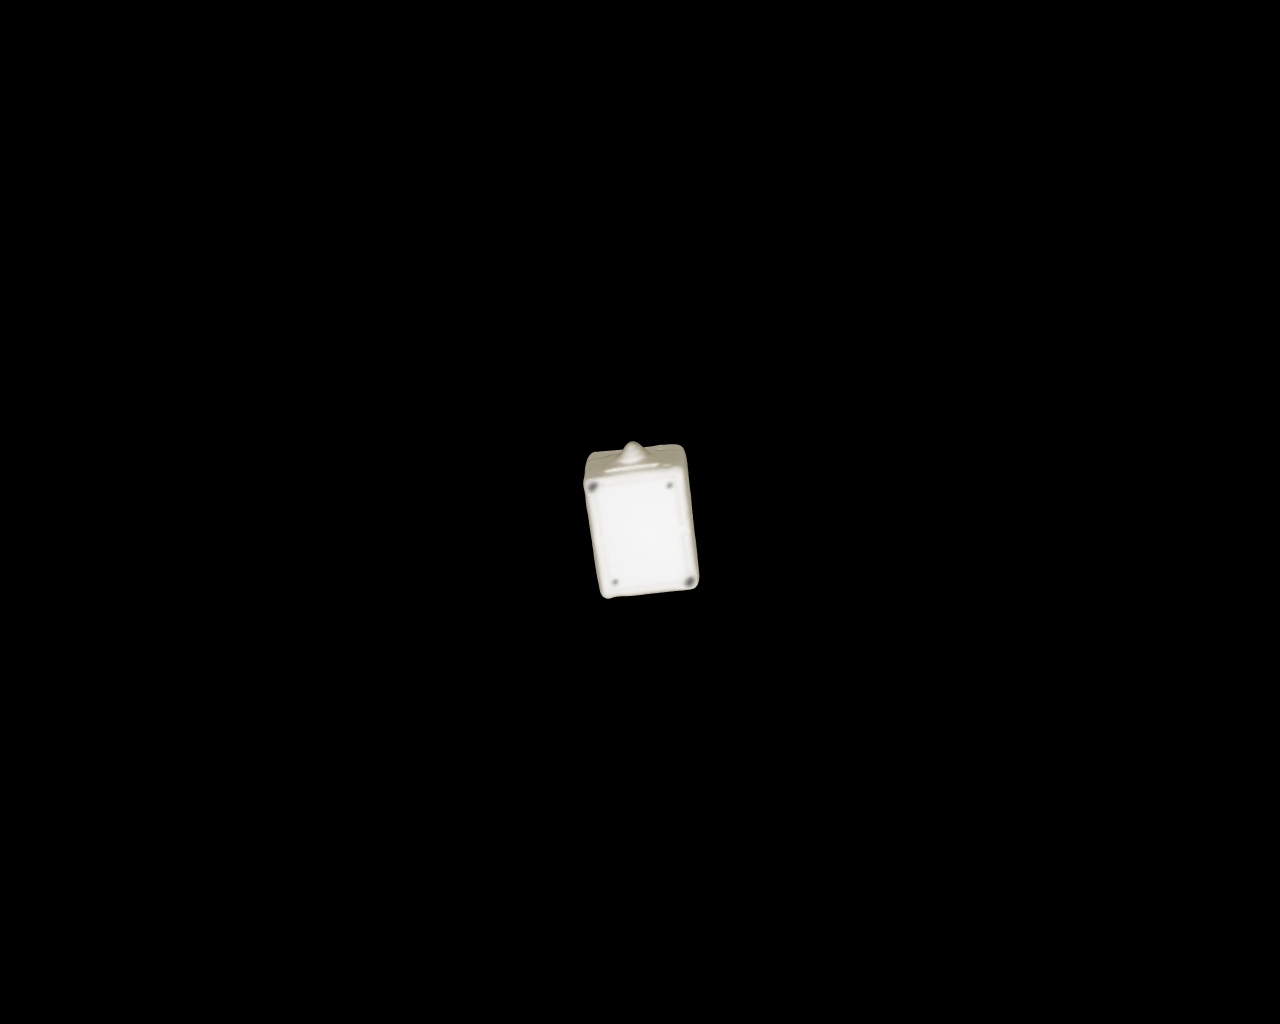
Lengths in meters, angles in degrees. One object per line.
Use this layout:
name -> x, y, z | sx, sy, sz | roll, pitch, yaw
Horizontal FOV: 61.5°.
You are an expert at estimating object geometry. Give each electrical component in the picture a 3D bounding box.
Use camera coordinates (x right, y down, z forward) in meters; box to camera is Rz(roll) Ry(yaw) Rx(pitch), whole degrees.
electrical component -> 0.001, -0.003, 0.650 | 0.062, 0.096, 0.061 | -7, 20, 2
